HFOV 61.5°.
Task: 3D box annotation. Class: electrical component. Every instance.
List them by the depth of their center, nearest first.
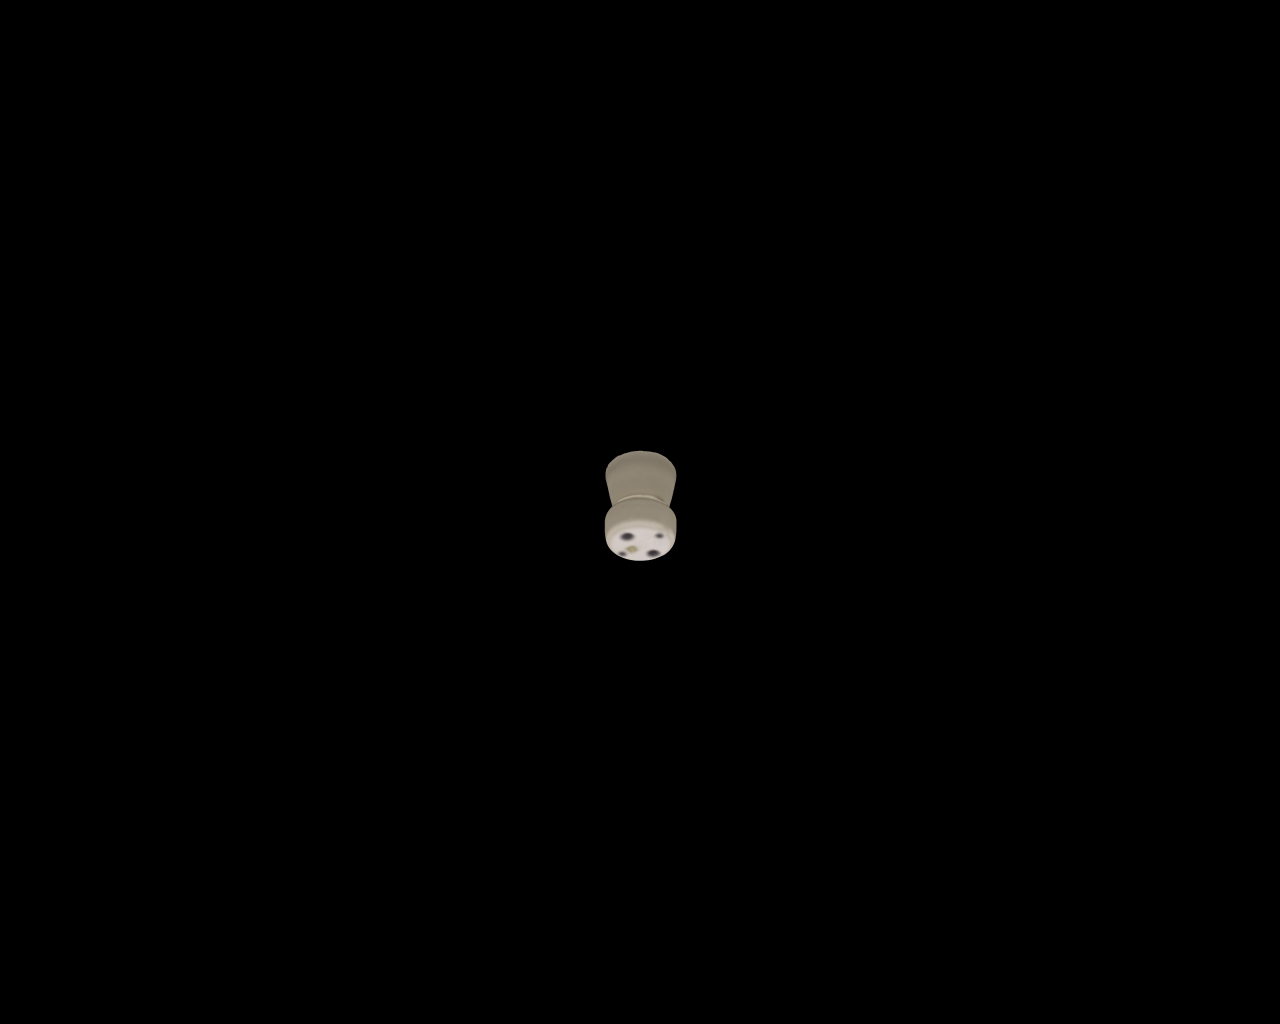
[{"bbox_3d":[0.001,-0.003,0.650,0.045,0.055,0.044,0,-35,0],"label":"electrical component"}]
